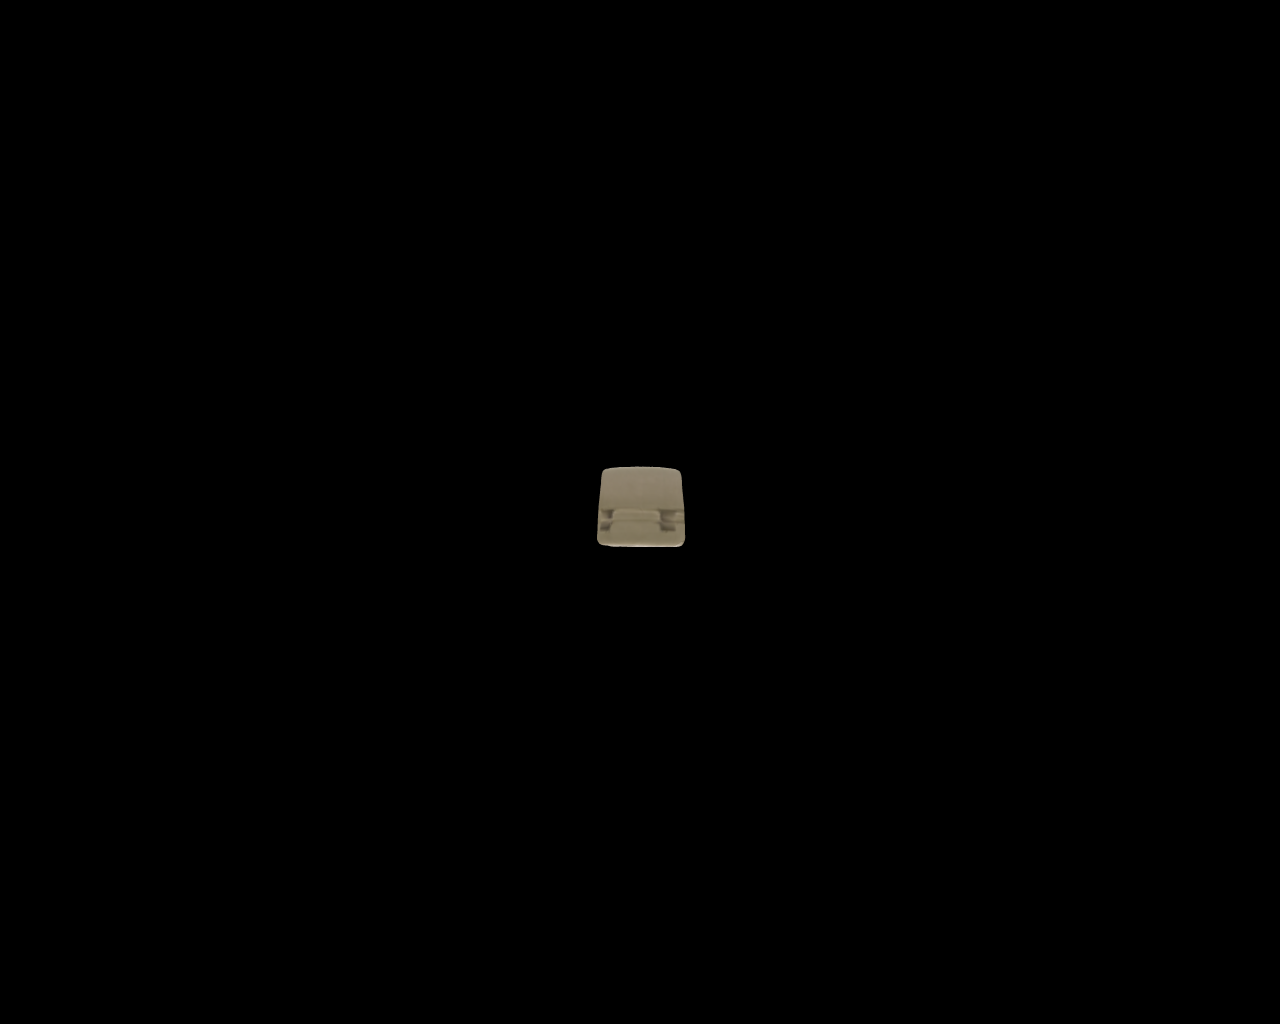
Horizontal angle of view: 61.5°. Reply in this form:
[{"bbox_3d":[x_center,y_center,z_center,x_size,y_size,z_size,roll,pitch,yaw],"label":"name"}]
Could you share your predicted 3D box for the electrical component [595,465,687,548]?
[{"bbox_3d":[0.001,-0.003,0.650,0.055,0.047,0.055,0,-3,0],"label":"electrical component"}]
